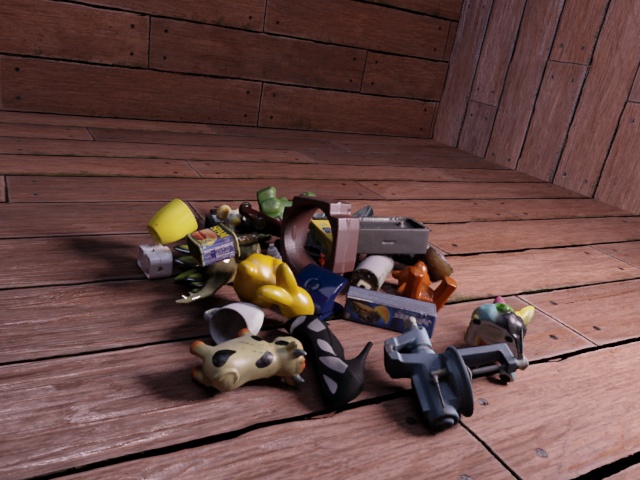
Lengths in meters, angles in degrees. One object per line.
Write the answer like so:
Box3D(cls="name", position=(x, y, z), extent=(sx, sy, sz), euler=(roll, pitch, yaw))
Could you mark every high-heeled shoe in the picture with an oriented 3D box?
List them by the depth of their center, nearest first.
Box3D(cls="high-heeled shoe", position=(-0.010, 0.222, 0.986), extent=(0.249, 0.086, 0.145), euler=(4, 44, 45))

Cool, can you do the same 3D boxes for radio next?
Box3D(cls="radio", position=(0.157, -0.015, 1.413), extent=(0.230, 0.073, 0.131), euler=(2, 18, -13))

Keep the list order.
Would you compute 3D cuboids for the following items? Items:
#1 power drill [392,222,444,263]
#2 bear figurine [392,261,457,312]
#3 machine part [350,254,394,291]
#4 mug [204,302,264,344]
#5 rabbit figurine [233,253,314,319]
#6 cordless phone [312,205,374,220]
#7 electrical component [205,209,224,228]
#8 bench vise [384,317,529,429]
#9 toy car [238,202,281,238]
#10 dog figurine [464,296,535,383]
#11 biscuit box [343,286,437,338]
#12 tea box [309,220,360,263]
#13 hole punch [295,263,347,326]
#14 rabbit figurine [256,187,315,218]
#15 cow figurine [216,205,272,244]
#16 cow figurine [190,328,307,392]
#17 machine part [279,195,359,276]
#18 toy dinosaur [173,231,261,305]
Box3D(cls="power drill", position=(0.269, 0.009, 1.627), extent=(0.232, 0.085, 0.207), euler=(12, 28, 12))
Box3D(cls="bear figurine", position=(0.244, 0.100, 1.297), extent=(0.120, 0.131, 0.196), euler=(18, 26, -2))
Box3D(cls="machine part", position=(0.134, 0.079, 1.366), extent=(0.079, 0.079, 0.243), euler=(15, 22, 15))
Box3D(cls="mug", position=(-0.163, 0.158, 1.041), extent=(0.110, 0.080, 0.107), euler=(11, 8, 20))
Box3D(cls="rabbit figurine", position=(-0.084, 0.099, 1.106), extent=(0.173, 0.162, 0.122), euler=(36, 70, 12))
Box3D(cls="cordless phone", position=(0.074, -0.068, 1.724), extent=(0.184, 0.088, 0.146), euler=(8, 20, 9))
Box3D(cls="electrical component", position=(-0.295, -0.048, 1.550), extent=(0.075, 0.047, 0.119), euler=(-1, 23, -27))
Box3D(cls="bench vise", position=(0.241, 0.220, 0.955), extent=(0.241, 0.128, 0.224), euler=(-10, 30, -3))
Box3D(cls="toy car", position=(-0.141, -0.041, 1.429), extent=(0.089, 0.053, 0.202), euler=(45, 13, 33))
Box3D(cls="dog figurine", position=(0.380, 0.170, 1.111), extent=(0.109, 0.191, 0.219), euler=(13, 35, 27))
Box3D(cls="biscuit box", position=(0.155, 0.159, 1.190), extent=(0.203, 0.059, 0.063), euler=(12, 20, 7))
Box3D(cls="tea box", position=(0.041, 0.002, 1.541), extent=(0.098, 0.068, 0.170), euler=(0, 24, -25))
Box3D(cls="hole punch", position=(-0.011, 0.119, 1.188), extent=(0.142, 0.092, 0.116), euler=(25, 29, 26))
Box3D(cls="rabbit figurine", position=(-0.087, -0.078, 1.575), extent=(0.170, 0.158, 0.121), euler=(-14, 27, -8))
Box3D(cls="cow figurine", position=(-0.208, -0.037, 1.468), extent=(0.098, 0.068, 0.167), euler=(36, 6, 36))
Box3D(cls="cow figurine", position=(-0.109, 0.206, 0.919), extent=(0.195, 0.085, 0.127), euler=(-6, 20, -41))
Box3D(cls="machine part", position=(-0.003, -0.004, 1.325), extent=(0.087, 0.201, 0.201), euler=(-5, 13, -44))
Box3D(cls="toy dinosaur", position=(-0.236, 0.055, 1.242), extent=(0.199, 0.105, 0.472), euler=(-1, 13, -7))
